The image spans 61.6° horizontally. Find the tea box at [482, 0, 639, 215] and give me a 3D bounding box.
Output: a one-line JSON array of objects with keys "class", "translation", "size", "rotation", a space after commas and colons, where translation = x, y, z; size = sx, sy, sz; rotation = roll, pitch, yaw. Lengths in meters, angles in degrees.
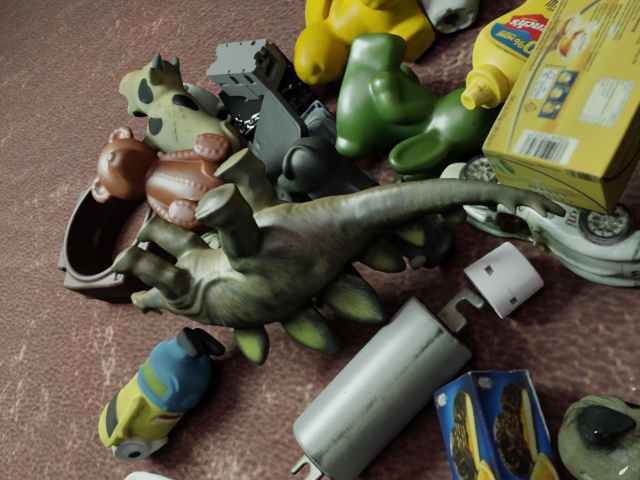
[{"class": "tea box", "translation": [0.214, -0.117, 0.424], "size": [0.098, 0.068, 0.169], "rotation": [27, 83, 39]}]

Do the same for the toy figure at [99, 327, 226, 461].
[{"class": "toy figure", "translation": [-0.188, 0.179, 0.636], "size": [0.180, 0.082, 0.089], "rotation": [-55, 31, 9]}]

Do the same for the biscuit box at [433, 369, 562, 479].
[{"class": "biscuit box", "translation": [0.145, 0.202, 0.399], "size": [0.062, 0.059, 0.203], "rotation": [123, 145, -51]}]

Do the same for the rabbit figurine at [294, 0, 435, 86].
[{"class": "rabbit figurine", "translation": [0.032, -0.275, 0.684], "size": [0.173, 0.121, 0.162], "rotation": [-38, 48, 14]}]

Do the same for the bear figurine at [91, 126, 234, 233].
[{"class": "bear figurine", "translation": [-0.200, -0.082, 0.660], "size": [0.196, 0.132, 0.120], "rotation": [21, 82, 6]}]

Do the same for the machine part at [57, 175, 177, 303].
[{"class": "machine part", "translation": [-0.281, -0.014, 0.788], "size": [0.202, 0.087, 0.201], "rotation": [-6, 65, 33]}]

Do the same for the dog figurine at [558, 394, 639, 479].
[{"class": "dog figurine", "translation": [0.226, 0.165, 0.313], "size": [0.191, 0.172, 0.121], "rotation": [34, 78, 32]}]

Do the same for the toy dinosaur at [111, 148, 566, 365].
[{"class": "toy dinosaur", "translation": [-0.035, 0.016, 0.502], "size": [0.472, 0.198, 0.105], "rotation": [-23, 32, 38]}]

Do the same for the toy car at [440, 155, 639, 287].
[{"class": "toy car", "translation": [0.196, -0.017, 0.478], "size": [0.202, 0.073, 0.056], "rotation": [33, 85, 40]}]

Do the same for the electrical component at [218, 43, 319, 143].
[{"class": "electrical component", "translation": [-0.078, -0.208, 0.766], "size": [0.115, 0.058, 0.134], "rotation": [-39, 52, 9]}]

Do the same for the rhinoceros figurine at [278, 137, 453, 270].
[{"class": "rhinoceros figurine", "translation": [0.048, -0.040, 0.545], "size": [0.073, 0.190, 0.112], "rotation": [-57, 5, -15]}]

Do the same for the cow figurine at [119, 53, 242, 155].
[{"class": "cow figurine", "translation": [-0.192, -0.166, 0.737], "size": [0.195, 0.085, 0.127], "rotation": [35, 108, 5]}]

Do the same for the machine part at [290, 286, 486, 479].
[{"class": "machine part", "translation": [0.057, 0.136, 0.494], "size": [0.243, 0.079, 0.079], "rotation": [-49, 51, 5]}]

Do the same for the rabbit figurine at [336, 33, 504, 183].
[{"class": "rabbit figurine", "translation": [0.107, -0.130, 0.570], "size": [0.170, 0.121, 0.159], "rotation": [14, 73, 22]}]

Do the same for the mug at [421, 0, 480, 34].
[{"class": "mug", "translation": [0.166, -0.308, 0.644], "size": [0.110, 0.080, 0.107], "rotation": [-7, 74, 20]}]

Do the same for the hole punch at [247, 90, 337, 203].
[{"class": "hole punch", "translation": [-0.025, -0.114, 0.677], "size": [0.142, 0.092, 0.115], "rotation": [53, 133, 36]}]
